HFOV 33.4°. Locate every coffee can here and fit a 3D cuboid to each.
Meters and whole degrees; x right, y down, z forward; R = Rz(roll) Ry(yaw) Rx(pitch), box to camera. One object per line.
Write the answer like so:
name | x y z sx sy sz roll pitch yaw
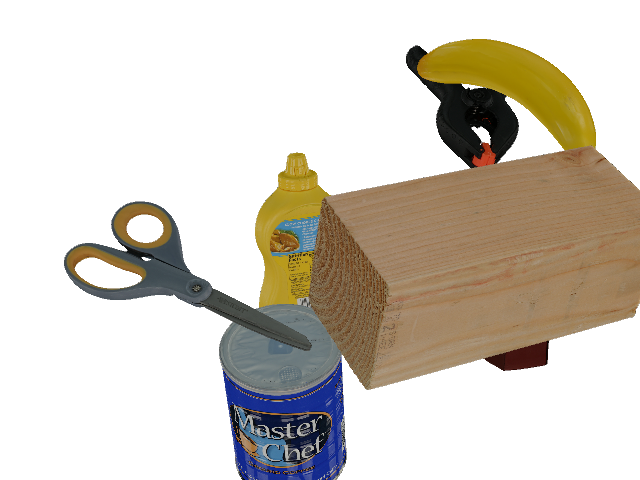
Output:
coffee can | -0.030 0.140 0.926 0.103 0.140 0.103 -2 39 2

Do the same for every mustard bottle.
mustard bottle | -0.021 0.002 1.124 0.096 0.192 0.058 -10 22 -18

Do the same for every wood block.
wood block | 0.106 0.014 0.690 0.205 0.090 0.091 -12 42 -23

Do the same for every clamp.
clamp | 0.140 -0.135 1.043 0.120 0.039 0.171 5 45 4

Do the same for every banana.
banana | 0.147 -0.116 0.828 0.037 0.070 0.198 2 33 -44

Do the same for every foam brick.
foam brick | 0.180 0.076 0.998 0.051 0.078 0.053 -7 18 -26

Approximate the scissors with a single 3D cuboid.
scissors | -0.089 0.021 0.779 0.202 0.096 0.016 10 -35 15
